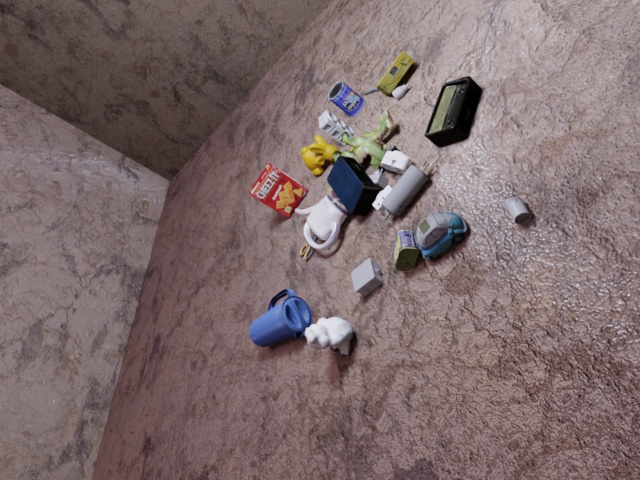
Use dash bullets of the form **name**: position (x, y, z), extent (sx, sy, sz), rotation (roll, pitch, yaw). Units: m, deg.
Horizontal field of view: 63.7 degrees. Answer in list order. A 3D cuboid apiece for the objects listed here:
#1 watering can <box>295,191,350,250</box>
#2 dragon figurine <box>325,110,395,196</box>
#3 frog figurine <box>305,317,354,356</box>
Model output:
- **watering can**: position (0.006, -0.102, 2.028), extent (0.222, 0.103, 0.354), rotation (-49, 36, 12)
- **dragon figurine**: position (0.172, -0.318, 2.017), extent (0.245, 0.121, 0.409), rotation (27, 95, 52)
- **frog figurine**: position (0.022, 0.287, 1.596), extent (0.122, 0.158, 0.139), rotation (-54, 30, 5)
